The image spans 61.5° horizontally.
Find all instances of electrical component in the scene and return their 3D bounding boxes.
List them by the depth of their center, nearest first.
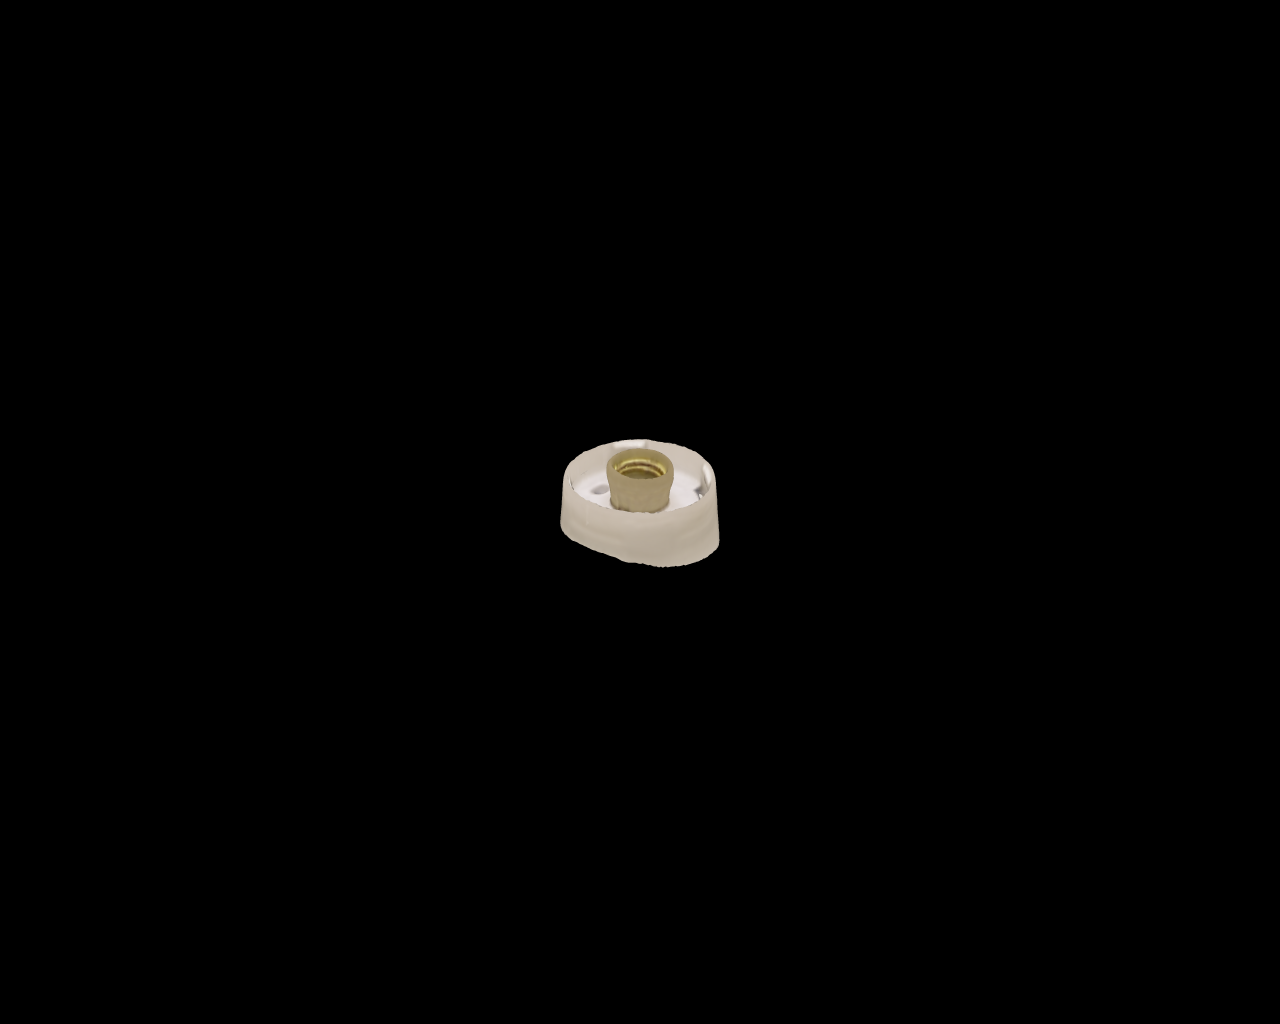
[{"bbox_3d":[0.001,-0.003,0.650,0.099,0.064,0.099,0,32,0],"label":"electrical component"}]
